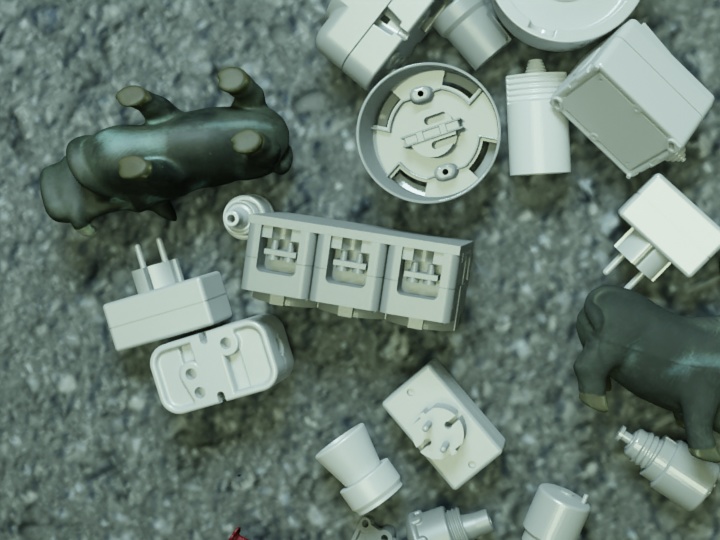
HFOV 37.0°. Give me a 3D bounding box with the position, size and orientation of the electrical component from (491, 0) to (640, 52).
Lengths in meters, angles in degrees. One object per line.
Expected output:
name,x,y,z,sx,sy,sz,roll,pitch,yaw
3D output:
electrical component,0.140,-0.204,0.744,0.108,0.060,0.108,0,88,3

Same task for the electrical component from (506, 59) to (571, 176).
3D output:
electrical component,0.127,-0.109,0.766,0.043,0.043,0.081,-2,93,12

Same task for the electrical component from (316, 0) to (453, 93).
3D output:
electrical component,0.015,-0.184,0.779,0.059,0.054,0.095,41,101,7

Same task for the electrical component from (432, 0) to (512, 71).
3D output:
electrical component,0.081,-0.172,0.774,0.040,0.040,0.046,-40,91,12

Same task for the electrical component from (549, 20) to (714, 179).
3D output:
electrical component,0.191,-0.113,0.731,0.096,0.062,0.061,42,64,-6

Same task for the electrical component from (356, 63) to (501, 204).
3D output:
electrical component,0.052,-0.097,0.772,0.099,0.064,0.099,1,94,12

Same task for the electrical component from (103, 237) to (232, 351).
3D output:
electrical component,-0.154,0.014,0.832,0.083,0.047,0.075,-16,92,13

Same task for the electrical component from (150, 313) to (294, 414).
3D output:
electrical component,-0.102,0.070,0.819,0.095,0.059,0.053,-17,90,13

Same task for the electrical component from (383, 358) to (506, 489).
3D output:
electrical component,0.059,0.115,0.780,0.047,0.076,0.083,-42,85,12

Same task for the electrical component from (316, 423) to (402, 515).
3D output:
electrical component,0.000,0.150,0.811,0.045,0.045,0.055,-36,87,12

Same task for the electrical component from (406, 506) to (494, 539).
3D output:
electrical component,0.068,0.196,0.801,0.062,0.048,0.048,-21,89,6

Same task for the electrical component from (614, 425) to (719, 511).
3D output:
electrical component,0.218,0.137,0.766,0.078,0.040,0.040,33,100,8

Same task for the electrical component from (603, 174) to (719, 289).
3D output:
electrical component,0.205,-0.018,0.754,0.066,0.047,0.076,44,102,6

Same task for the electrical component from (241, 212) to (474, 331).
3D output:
electrical component,0.000,0.000,0.777,0.150,0.089,0.061,9,96,11

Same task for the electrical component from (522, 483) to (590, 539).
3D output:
electrical component,0.138,0.193,0.787,0.040,0.040,0.078,23,99,10

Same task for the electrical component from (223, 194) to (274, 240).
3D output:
electrical component,-0.087,-0.039,0.807,0.035,0.061,0.035,1,94,12
